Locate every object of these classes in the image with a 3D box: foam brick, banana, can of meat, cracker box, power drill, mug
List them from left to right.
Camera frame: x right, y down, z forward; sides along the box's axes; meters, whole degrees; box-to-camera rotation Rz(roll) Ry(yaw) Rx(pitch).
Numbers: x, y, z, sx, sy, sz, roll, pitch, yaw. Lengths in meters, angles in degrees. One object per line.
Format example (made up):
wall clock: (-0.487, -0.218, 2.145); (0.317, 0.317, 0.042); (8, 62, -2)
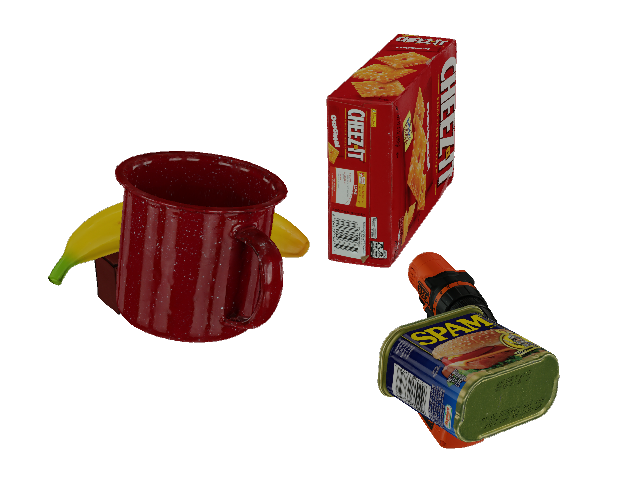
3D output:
foam brick: (-0.170, 0.029, 1.019); (0.078, 0.051, 0.053); (-15, 25, -30)
banana: (-0.109, -0.006, 0.821); (0.198, 0.069, 0.037); (-8, -23, 1)
mug: (-0.061, 0.008, 0.582); (0.093, 0.081, 0.117); (-13, 30, -43)
cracker box: (0.074, -0.093, 1.036); (0.072, 0.164, 0.213); (9, 28, 20)
power drill: (0.143, 0.124, 1.141); (0.057, 0.188, 0.184); (-6, 23, -11)
can of meat: (0.106, 0.094, 0.758); (0.101, 0.057, 0.084); (-13, 27, -34)
